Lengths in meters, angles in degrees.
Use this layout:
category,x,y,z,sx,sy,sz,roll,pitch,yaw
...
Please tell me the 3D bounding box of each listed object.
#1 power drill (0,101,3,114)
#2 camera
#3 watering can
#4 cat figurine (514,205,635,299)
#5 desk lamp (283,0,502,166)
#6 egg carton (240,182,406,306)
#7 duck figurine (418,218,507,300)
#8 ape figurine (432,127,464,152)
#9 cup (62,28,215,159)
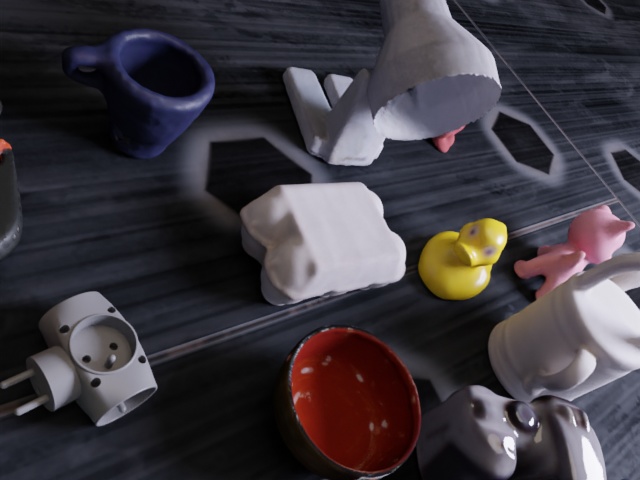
category,x,y,z,sx,sy,sz,roll,pitch,yaw
power drill,-0.265,-0.151,0.360,0.230,0.208,0.075,-24,71,-42
camera,0.162,0.195,0.446,0.143,0.100,0.137,19,48,-20
watering can,0.260,0.074,0.538,0.101,0.193,0.173,30,45,-9
cat figurine,0.309,0.009,0.676,0.128,0.117,0.067,-26,73,-43
desk lamp,0.065,-0.169,0.586,0.118,0.213,0.203,-1,57,-33
egg carton,0.005,0.002,0.516,0.151,0.069,0.107,-8,61,-37
duck figurine,0.162,0.010,0.601,0.105,0.086,0.077,-24,72,-42
ape figurine,0.178,-0.173,0.751,0.078,0.092,0.076,-11,63,-38
cup,-0.158,-0.116,0.483,0.118,0.094,0.091,3,55,-32
